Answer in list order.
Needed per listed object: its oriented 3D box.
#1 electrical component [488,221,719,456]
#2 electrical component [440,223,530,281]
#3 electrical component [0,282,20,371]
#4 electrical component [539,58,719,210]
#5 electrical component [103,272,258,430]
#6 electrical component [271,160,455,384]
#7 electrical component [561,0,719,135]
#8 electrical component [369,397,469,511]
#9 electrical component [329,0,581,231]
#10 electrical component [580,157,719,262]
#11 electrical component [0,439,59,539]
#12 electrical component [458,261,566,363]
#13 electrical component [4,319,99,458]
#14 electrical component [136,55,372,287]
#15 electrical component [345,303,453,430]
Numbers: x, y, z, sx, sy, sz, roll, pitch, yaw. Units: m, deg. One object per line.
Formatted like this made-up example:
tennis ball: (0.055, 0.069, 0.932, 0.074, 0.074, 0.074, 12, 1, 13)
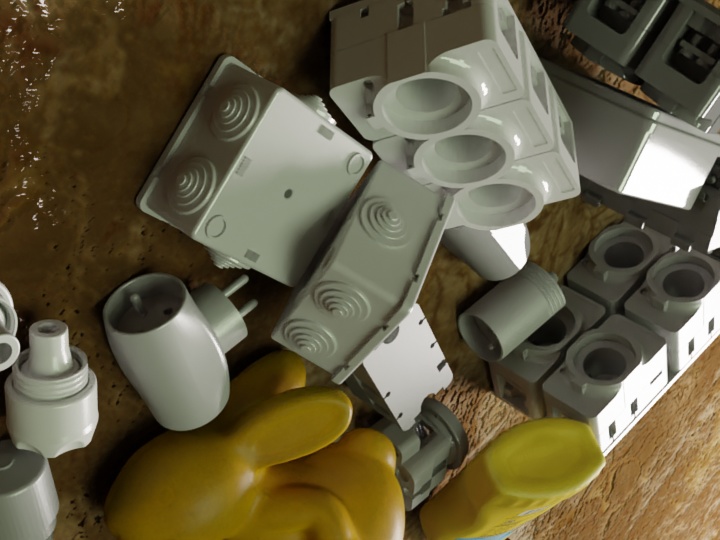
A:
electrical component: (0.199, 0.043, 0.834, 0.186, 0.105, 0.060, -40, 138, -22)
electrical component: (0.089, -0.043, 0.707, 0.079, 0.043, 0.077, -55, 142, -6)
electrical component: (-0.167, 0.021, 0.456, 0.048, 0.062, 0.048, -27, 132, -34)
electrical component: (0.164, -0.089, 0.706, 0.109, 0.109, 0.056, 5, 113, -49)
electrical component: (-0.086, 0.033, 0.566, 0.079, 0.043, 0.077, -39, 138, -23)
electrical component: (0.000, 0.000, 0.583, 0.099, 0.048, 0.099, -49, -168, 49)
electrical component: (0.214, -0.141, 0.697, 0.186, 0.105, 0.060, -9, 134, -58)
electrical component: (0.038, 0.125, 0.752, 0.057, 0.058, 0.078, -33, 146, -29)
electrical component: (0.056, -0.086, 0.591, 0.150, 0.089, 0.061, 45, 38, -51)
electrical component: (0.222, -0.059, 0.778, 0.063, 0.121, 0.078, -17, 126, -37)
electrical component: (-0.170, 0.120, 0.535, 0.040, 0.040, 0.078, -29, 133, -33)
electrical component: (0.114, 0.027, 0.781, 0.081, 0.043, 0.043, -37, 137, -26)
electrical component: (-0.148, 0.054, 0.514, 0.043, 0.043, 0.062, -19, 126, -39)
electrical component: (-0.050, -0.047, 0.548, 0.100, 0.048, 0.099, 29, 92, -51)
electrical component: (0.012, 0.049, 0.674, 0.050, 0.056, 0.089, -46, 141, -15)
